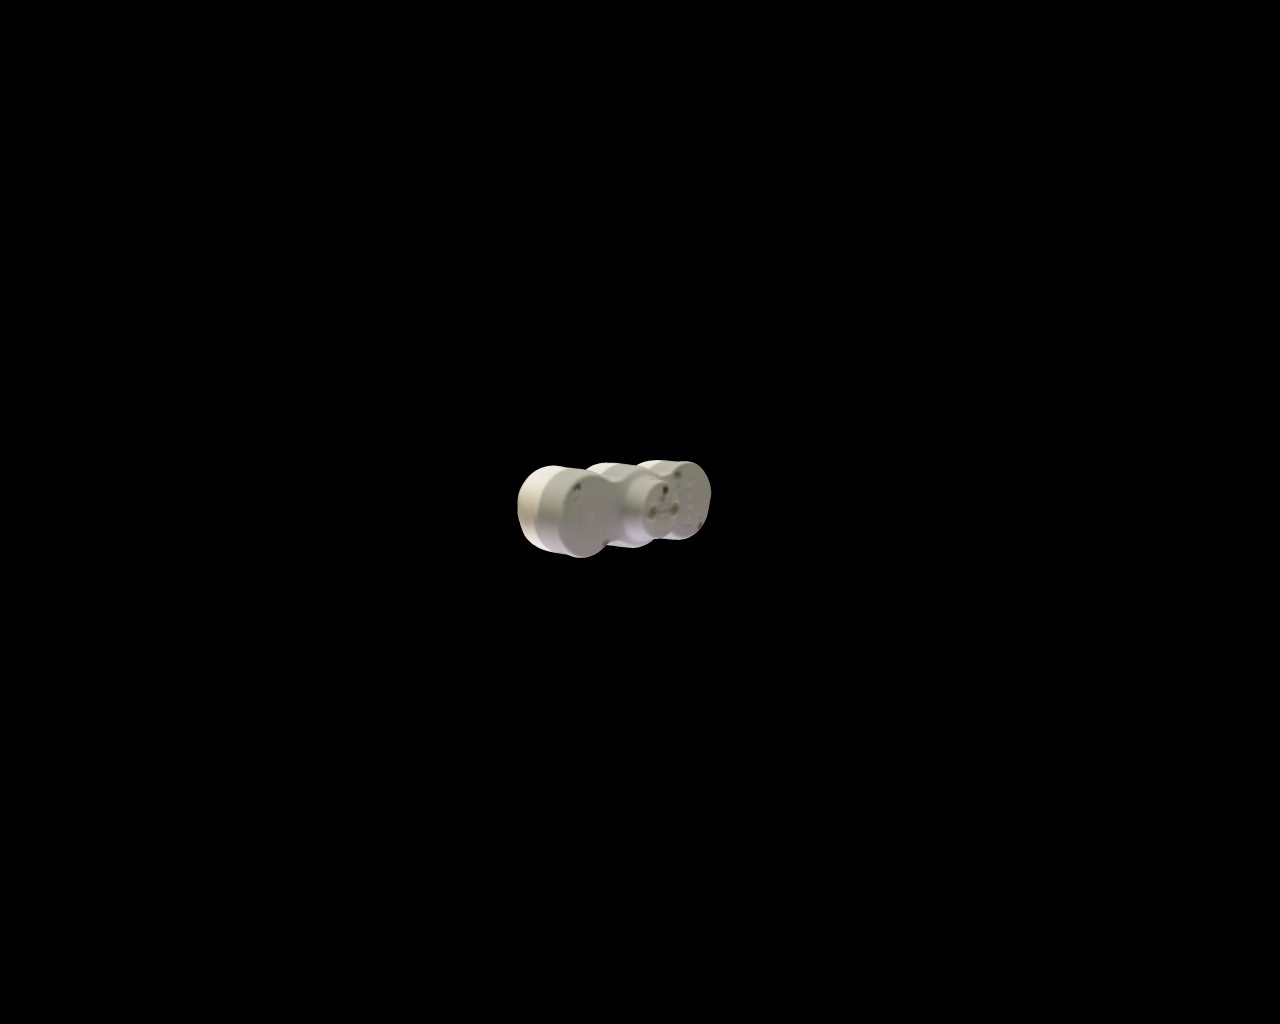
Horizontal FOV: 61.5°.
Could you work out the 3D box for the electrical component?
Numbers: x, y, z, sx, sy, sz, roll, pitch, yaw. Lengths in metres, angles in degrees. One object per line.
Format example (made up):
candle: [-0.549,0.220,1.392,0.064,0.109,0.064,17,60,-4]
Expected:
electrical component: [0.001,-0.003,0.650,0.074,0.052,0.138,6,9,43]
